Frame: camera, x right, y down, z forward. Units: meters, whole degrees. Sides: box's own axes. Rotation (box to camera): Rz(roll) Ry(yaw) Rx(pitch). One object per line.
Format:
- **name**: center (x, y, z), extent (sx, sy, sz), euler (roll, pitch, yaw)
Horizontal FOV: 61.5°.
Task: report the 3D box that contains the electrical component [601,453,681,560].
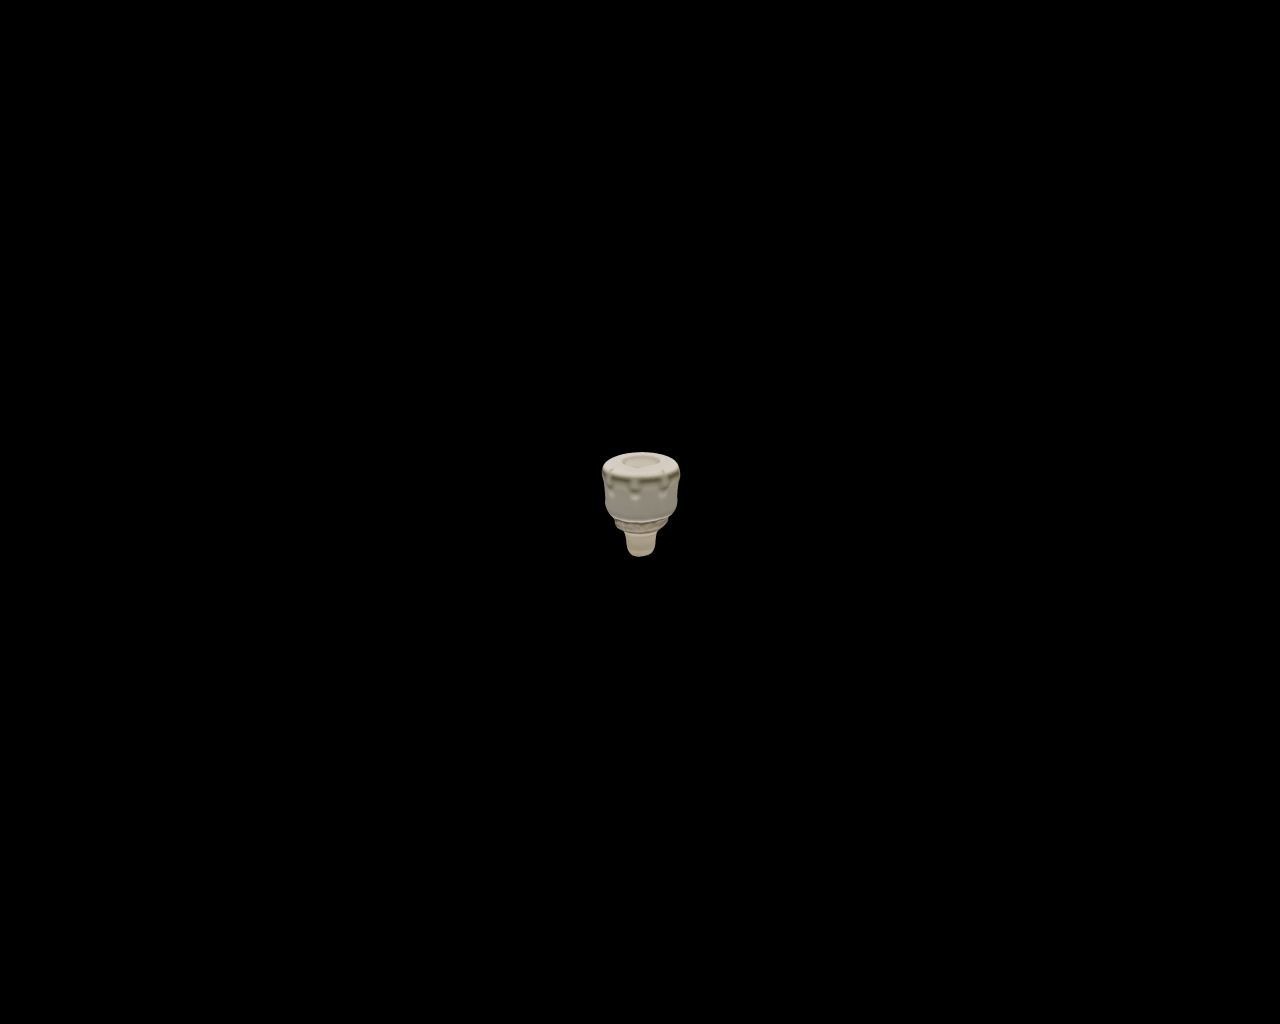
- **electrical component**: center (0.001, -0.003, 0.650), extent (0.048, 0.062, 0.048), euler (0, 18, 0)
